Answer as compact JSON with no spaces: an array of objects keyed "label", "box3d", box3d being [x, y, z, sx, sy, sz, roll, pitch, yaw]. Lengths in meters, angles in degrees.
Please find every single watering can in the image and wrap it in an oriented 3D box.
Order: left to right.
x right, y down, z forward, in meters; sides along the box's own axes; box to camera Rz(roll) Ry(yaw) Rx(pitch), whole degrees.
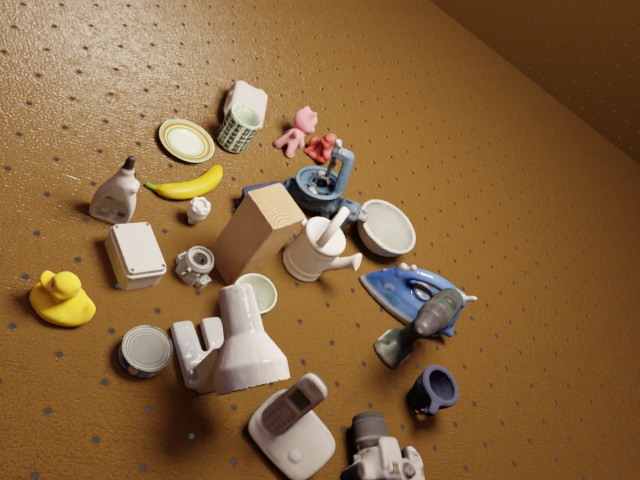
[{"label":"watering can","box3d":[0.012,0.003,1.241,0.173,0.193,0.101,25,44,-17]}]

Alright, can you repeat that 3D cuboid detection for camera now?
[{"label":"camera","box3d":[0.117,0.391,1.060,0.144,0.100,0.136,14,48,-27]}]

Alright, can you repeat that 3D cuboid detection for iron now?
[{"label":"iron","box3d":[0.234,0.119,1.349,0.259,0.141,0.118,30,43,-12]}]

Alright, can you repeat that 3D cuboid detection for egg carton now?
[{"label":"egg carton","box3d":[-0.192,-0.344,1.477,0.107,0.069,0.150,22,45,-21]}]

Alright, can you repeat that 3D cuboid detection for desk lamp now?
[{"label":"desk lamp","box3d":[-0.152,0.180,0.952,0.118,0.213,0.203,-3,57,-38]}]

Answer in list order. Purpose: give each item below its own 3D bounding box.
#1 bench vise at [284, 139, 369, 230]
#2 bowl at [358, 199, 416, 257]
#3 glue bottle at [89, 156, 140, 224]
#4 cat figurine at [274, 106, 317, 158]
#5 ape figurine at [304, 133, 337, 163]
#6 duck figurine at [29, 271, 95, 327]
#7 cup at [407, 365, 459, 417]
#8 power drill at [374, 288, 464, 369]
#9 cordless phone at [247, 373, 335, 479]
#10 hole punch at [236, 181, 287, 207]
[{"label":"bench vise","box3d":[0.041,-0.132,1.358,0.208,0.219,0.121,22,45,-20]},{"label":"bowl","box3d":[0.156,-0.018,1.457,0.168,0.074,0.167,21,45,-22]},{"label":"glue bottle","box3d":[-0.367,-0.095,1.054,0.078,0.173,0.037,22,45,-20]},{"label":"cat figurine","box3d":[-0.052,-0.294,1.503,0.067,0.117,0.128,37,42,-5]},{"label":"ape figurine","box3d":[0.012,-0.252,1.535,0.076,0.092,0.077,5,53,-34]},{"label":"duck figurine","box3d":[-0.412,0.088,0.931,0.105,0.086,0.077,32,42,-10]},{"label":"cup","box3d":[0.225,0.331,1.196,0.092,0.094,0.118,37,42,-5]},{"label":"power drill","box3d":[0.211,0.189,1.222,0.075,0.208,0.230,49,42,9]},{"label":"cordless phone","box3d":[-0.025,0.309,0.959,0.147,0.184,0.094,45,41,4]},{"label":"hole punch","box3d":[-0.125,-0.074,1.281,0.101,0.091,0.108,2,54,-36]}]
